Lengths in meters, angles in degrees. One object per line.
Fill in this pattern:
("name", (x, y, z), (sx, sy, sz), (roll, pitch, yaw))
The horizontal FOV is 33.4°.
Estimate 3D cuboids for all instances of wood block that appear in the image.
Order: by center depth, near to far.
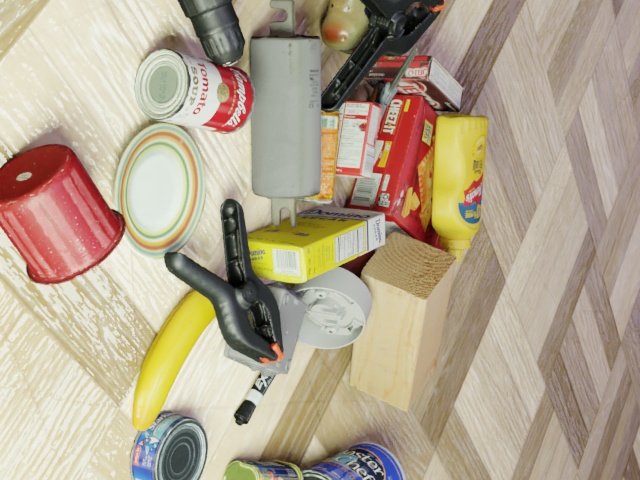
("wood block", (0.101, 0.104, 1.340), (0.090, 0.090, 0.206), (-50, 154, -41))

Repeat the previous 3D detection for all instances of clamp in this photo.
("clamp", (-0.081, 0.045, 1.079), (0.120, 0.039, 0.171), (-53, 124, -37))
("clamp", (0.072, -0.248, 1.174), (0.209, 0.036, 0.165), (-36, 145, -38))

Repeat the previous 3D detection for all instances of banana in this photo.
("banana", (-0.134, 0.101, 1.073), (0.197, 0.037, 0.069), (-54, 138, -37))

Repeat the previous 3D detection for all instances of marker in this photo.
("marker", (-0.064, 0.161, 1.214), (0.121, 0.020, 0.020), (-58, 141, -33))

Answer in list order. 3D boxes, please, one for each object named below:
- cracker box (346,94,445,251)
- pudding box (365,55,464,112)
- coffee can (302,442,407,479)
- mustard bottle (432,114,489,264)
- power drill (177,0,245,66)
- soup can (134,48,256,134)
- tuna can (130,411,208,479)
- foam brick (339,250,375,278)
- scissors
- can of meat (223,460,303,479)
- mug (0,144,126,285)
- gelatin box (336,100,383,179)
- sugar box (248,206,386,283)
("cracker box", (0.129, -0.075, 1.418), (0.213, 0.072, 0.164), (35, 68, -55))
("pudding box", (0.122, -0.199, 1.363), (0.113, 0.090, 0.039), (24, 76, -57))
("coffee can", (0.030, 0.316, 1.318), (0.140, 0.103, 0.103), (-9, 104, -57))
("mustard bottle", (0.178, -0.065, 1.374), (0.096, 0.058, 0.192), (-14, 109, -61))
("power drill", (-0.080, -0.276, 1.029), (0.187, 0.057, 0.184), (-41, 116, -50))
("soup can", (-0.118, -0.141, 1.017), (0.102, 0.069, 0.068), (4, 93, -57))
("tuna can", (-0.151, 0.218, 1.076), (0.085, 0.034, 0.086), (-18, 112, -55))
("foam brick", (0.025, 0.025, 1.294), (0.078, 0.053, 0.051), (-54, 138, -35))
("scissors", (0.083, -0.186, 1.273), (0.202, 0.016, 0.096), (118, -12, -49))
("can of meat", (-0.071, 0.299, 1.200), (0.083, 0.058, 0.102), (20, 79, -54))
("mug", (-0.218, -0.031, 0.877), (0.117, 0.093, 0.081), (-89, 158, -52))
("gelatin box", (0.030, -0.119, 1.250), (0.030, 0.073, 0.089), (14, 84, -58))
("sugar box", (-0.008, 0.001, 1.198), (0.175, 0.093, 0.048), (-27, 119, -53))
